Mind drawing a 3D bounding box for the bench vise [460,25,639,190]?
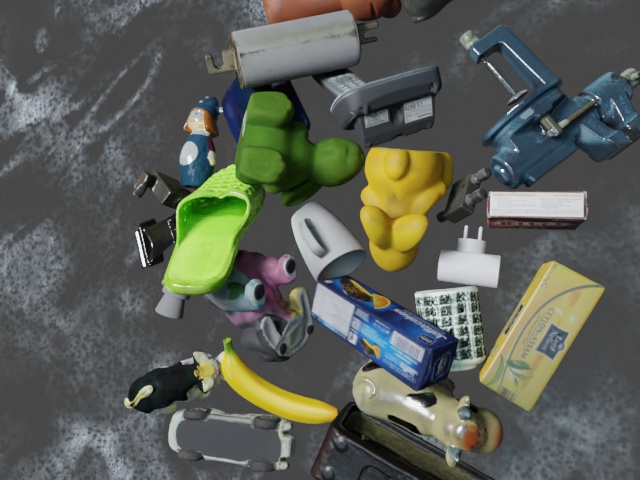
[{"bbox_3d":[0.279,-0.187,0.680,0.223,0.129,0.240,-39,79,8],"label":"bench vise"}]

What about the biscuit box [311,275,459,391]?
[{"bbox_3d":[0.077,0.113,0.696,0.203,0.063,0.059,29,115,42],"label":"biscuit box"}]

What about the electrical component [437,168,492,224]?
[{"bbox_3d":[0.192,-0.058,0.722,0.021,0.094,0.063,28,61,-13],"label":"electrical component"}]

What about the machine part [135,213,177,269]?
[{"bbox_3d":[-0.254,-0.004,0.856,0.139,0.039,0.084,-20,73,42],"label":"machine part"}]

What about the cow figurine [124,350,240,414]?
[{"bbox_3d":[-0.206,0.209,0.807,0.167,0.098,0.068,-26,72,13],"label":"cow figurine"}]

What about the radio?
[{"bbox_3d":[0.109,0.300,0.677,0.230,0.131,0.073,23,94,19],"label":"radio"}]

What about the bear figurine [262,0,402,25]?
[{"bbox_3d":[0.014,-0.372,0.783,0.196,0.120,0.132,-13,77,15],"label":"bear figurine"}]

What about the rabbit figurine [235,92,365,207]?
[{"bbox_3d":[-0.028,-0.103,0.740,0.170,0.159,0.121,8,68,-13],"label":"rabbit figurine"}]

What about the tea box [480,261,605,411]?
[{"bbox_3d":[0.268,0.114,0.663,0.068,0.098,0.169,32,93,17],"label":"tea box"}]

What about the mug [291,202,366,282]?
[{"bbox_3d":[-0.002,-0.002,0.762,0.081,0.109,0.107,-43,61,18],"label":"mug"}]

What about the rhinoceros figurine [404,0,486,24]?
[{"bbox_3d":[0.200,-0.378,0.745,0.190,0.073,0.112,-28,76,14],"label":"rhinoceros figurine"}]

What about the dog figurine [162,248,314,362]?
[{"bbox_3d":[-0.130,0.076,0.791,0.219,0.108,0.191,8,126,38],"label":"dog figurine"}]

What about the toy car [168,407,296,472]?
[{"bbox_3d":[-0.132,0.293,0.798,0.202,0.056,0.073,1,79,17],"label":"toy car"}]

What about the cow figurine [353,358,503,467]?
[{"bbox_3d":[0.133,0.211,0.681,0.195,0.127,0.085,17,93,21],"label":"cow figurine"}]

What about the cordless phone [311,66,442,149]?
[{"bbox_3d":[0.072,-0.220,0.768,0.147,0.088,0.184,-19,40,-12],"label":"cordless phone"}]

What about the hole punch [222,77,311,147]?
[{"bbox_3d":[-0.093,-0.194,0.817,0.116,0.092,0.142,-30,80,17],"label":"hole punch"}]

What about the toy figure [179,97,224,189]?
[{"bbox_3d":[-0.189,-0.159,0.860,0.064,0.058,0.154,5,85,3],"label":"toy figure"}]

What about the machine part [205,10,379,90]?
[{"bbox_3d":[-0.034,-0.260,0.738,0.243,0.079,0.079,-16,79,-9],"label":"machine part"}]

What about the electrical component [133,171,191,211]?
[{"bbox_3d":[-0.243,-0.072,0.850,0.045,0.102,0.078,-49,63,13],"label":"electrical component"}]

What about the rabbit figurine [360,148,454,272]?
[{"bbox_3d":[0.110,-0.035,0.715,0.122,0.162,0.173,10,106,7],"label":"rabbit figurine"}]
